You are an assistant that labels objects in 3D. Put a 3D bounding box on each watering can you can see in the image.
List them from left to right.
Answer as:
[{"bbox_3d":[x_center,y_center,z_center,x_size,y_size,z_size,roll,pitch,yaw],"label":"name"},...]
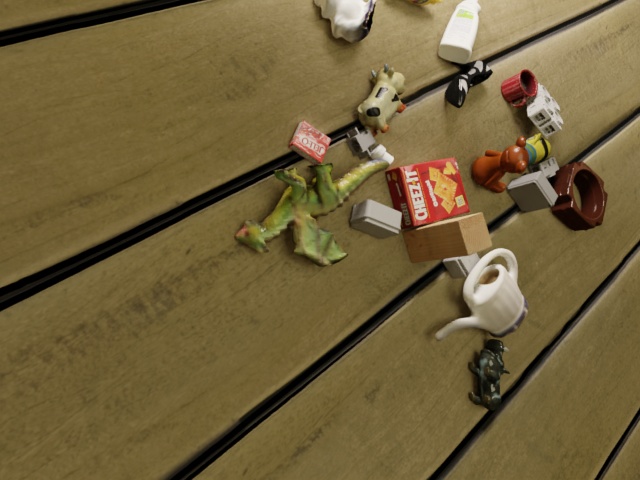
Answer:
[{"bbox_3d":[0.455,0.187,1.419,0.352,0.104,0.221,-50,115,-19],"label":"watering can"}]

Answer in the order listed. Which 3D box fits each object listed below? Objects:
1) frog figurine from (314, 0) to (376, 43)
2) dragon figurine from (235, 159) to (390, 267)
[{"bbox_3d":[0.060,-0.597,1.363,0.160,0.121,0.139,15,80,9],"label":"frog figurine"},{"bbox_3d":[0.004,-0.060,1.195,0.412,0.122,0.243,-8,91,-22],"label":"dragon figurine"}]
